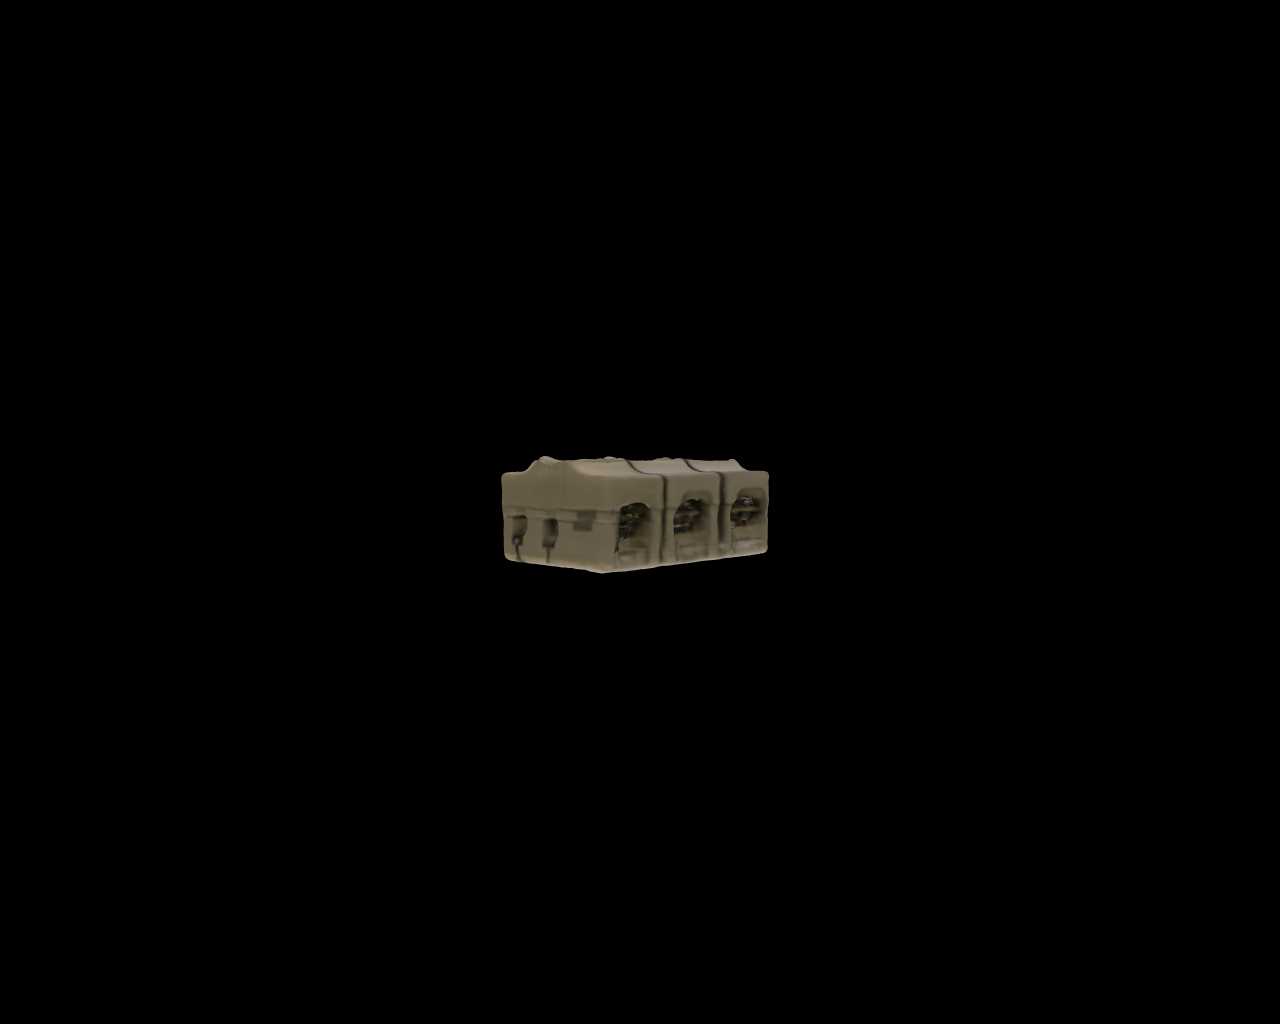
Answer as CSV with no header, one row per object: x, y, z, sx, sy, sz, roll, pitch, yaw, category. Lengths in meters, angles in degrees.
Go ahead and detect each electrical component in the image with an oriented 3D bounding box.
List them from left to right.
0.001,-0.003,0.650,0.089,0.061,0.150,2,3,43,electrical component
